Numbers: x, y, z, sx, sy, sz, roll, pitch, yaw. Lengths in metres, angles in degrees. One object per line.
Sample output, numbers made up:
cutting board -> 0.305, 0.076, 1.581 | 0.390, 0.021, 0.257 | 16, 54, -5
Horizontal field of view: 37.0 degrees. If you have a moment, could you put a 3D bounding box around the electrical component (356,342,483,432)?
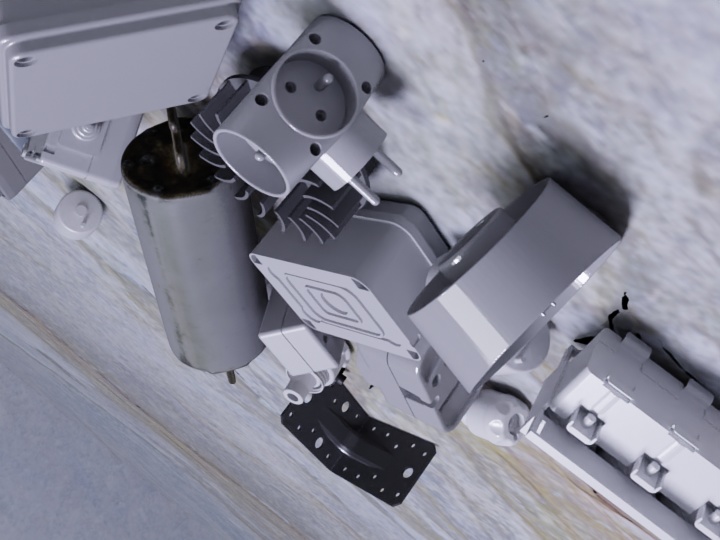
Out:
electrical component -> 0.038, 0.057, 0.704 | 0.059, 0.053, 0.095 | 24, 155, 33

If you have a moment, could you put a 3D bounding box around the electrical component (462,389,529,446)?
electrical component -> 0.086, 0.098, 0.742 | 0.061, 0.035, 0.035 | 14, 149, 51

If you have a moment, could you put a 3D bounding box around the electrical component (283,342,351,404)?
electrical component -> -0.039, 0.078, 0.855 | 0.048, 0.062, 0.048 | 20, 143, 16

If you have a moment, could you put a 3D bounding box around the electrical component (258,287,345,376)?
electrical component -> -0.019, 0.028, 0.732 | 0.077, 0.065, 0.047 | -13, 133, 27

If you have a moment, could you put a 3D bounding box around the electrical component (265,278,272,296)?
electrical component -> -0.088, -0.001, 0.805 | 0.078, 0.040, 0.040 | 48, 157, -28

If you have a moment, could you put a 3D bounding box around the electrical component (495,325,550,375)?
electrical component -> 0.077, 0.041, 0.627 | 0.040, 0.040, 0.078 | 43, 159, -13

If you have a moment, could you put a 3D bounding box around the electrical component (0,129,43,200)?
electrical component -> -0.323, -0.112, 0.921 | 0.062, 0.061, 0.096 | 29, 158, 22

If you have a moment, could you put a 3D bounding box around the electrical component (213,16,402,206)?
electrical component -> -0.014, -0.064, 0.501 | 0.079, 0.077, 0.044 | 42, 159, -12

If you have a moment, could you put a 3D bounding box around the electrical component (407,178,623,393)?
electrical component -> 0.071, 0.008, 0.490 | 0.064, 0.099, 0.099 | 46, 159, -3

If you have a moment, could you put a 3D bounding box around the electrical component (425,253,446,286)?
electrical component -> 0.070, 0.011, 0.575 | 0.040, 0.040, 0.078 | 49, 156, -27

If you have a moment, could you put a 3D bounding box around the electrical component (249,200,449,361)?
electrical component -> 0.000, 0.000, 0.641 | 0.113, 0.057, 0.078 | 13, 148, 48

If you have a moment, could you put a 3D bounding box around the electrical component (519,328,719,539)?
electrical component -> 0.155, 0.091, 0.563 | 0.121, 0.078, 0.063 | 37, 131, 2

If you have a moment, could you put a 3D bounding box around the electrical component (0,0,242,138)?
electrical component -> -0.122, -0.115, 0.514 | 0.109, 0.109, 0.056 | 142, 111, -69

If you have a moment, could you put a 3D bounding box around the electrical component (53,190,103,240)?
electrical component -> -0.261, -0.047, 0.987 | 0.040, 0.040, 0.078 | 42, 159, -11

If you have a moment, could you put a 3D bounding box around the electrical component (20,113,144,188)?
electrical component -> -0.174, -0.089, 0.691 | 0.061, 0.061, 0.096 | 18, 180, -26
